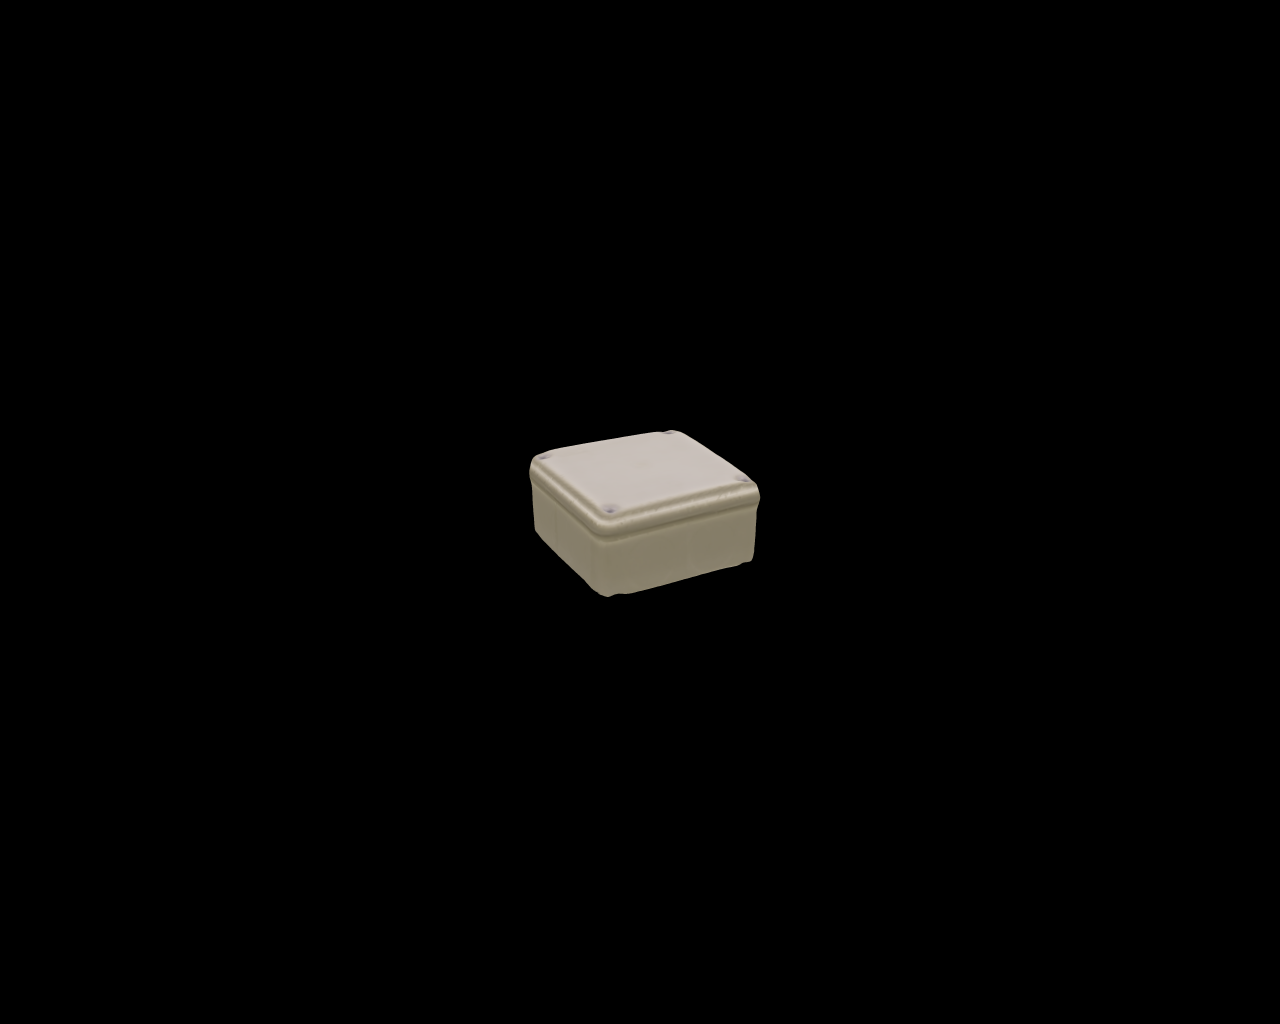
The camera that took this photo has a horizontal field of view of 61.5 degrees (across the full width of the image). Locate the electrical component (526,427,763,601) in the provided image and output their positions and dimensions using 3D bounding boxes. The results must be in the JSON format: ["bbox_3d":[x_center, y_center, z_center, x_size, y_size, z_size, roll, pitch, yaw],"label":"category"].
[{"bbox_3d":[0.001,-0.003,0.650,0.109,0.056,0.109,-12,27,-25],"label":"electrical component"}]
